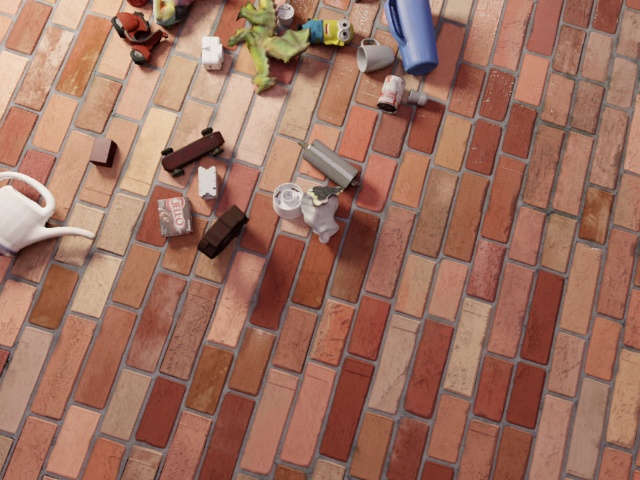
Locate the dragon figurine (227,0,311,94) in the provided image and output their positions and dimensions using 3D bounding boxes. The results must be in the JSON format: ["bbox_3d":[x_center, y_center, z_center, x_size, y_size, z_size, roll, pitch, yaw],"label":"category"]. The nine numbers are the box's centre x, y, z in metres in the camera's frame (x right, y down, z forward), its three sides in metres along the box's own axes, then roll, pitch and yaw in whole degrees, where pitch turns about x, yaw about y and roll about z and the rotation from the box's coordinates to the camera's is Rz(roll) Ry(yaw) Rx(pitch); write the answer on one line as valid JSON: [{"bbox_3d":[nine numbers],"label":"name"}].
[{"bbox_3d":[-0.143,-0.661,1.618,0.242,0.410,0.122,23,1,-3],"label":"dragon figurine"}]

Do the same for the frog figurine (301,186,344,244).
[{"bbox_3d":[0.005,-0.077,1.533,0.123,0.156,0.140,16,38,18],"label":"frog figurine"}]

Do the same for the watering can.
[{"bbox_3d":[-0.836,-0.043,1.467,0.348,0.226,0.103,37,-9,4],"label":"watering can"}]
